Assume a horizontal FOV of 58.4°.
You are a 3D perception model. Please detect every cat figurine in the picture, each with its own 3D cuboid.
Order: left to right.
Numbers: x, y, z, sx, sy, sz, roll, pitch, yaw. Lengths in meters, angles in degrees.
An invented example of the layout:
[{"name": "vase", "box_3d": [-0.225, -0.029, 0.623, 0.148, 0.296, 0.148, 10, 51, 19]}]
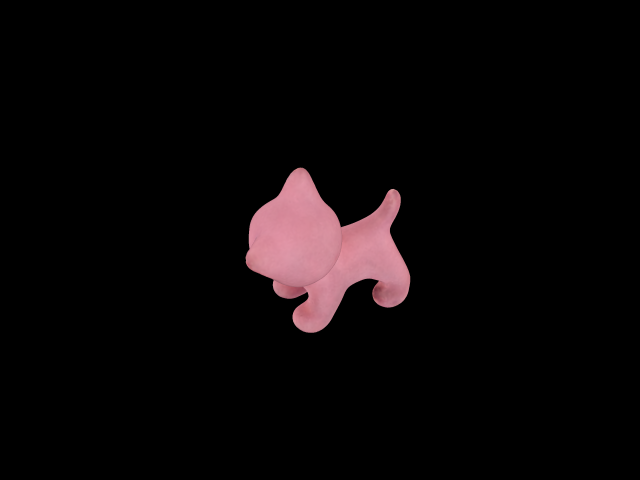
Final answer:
[{"name": "cat figurine", "box_3d": [0.004, 0.001, 0.400, 0.128, 0.118, 0.067, -19, 46, -19]}]
